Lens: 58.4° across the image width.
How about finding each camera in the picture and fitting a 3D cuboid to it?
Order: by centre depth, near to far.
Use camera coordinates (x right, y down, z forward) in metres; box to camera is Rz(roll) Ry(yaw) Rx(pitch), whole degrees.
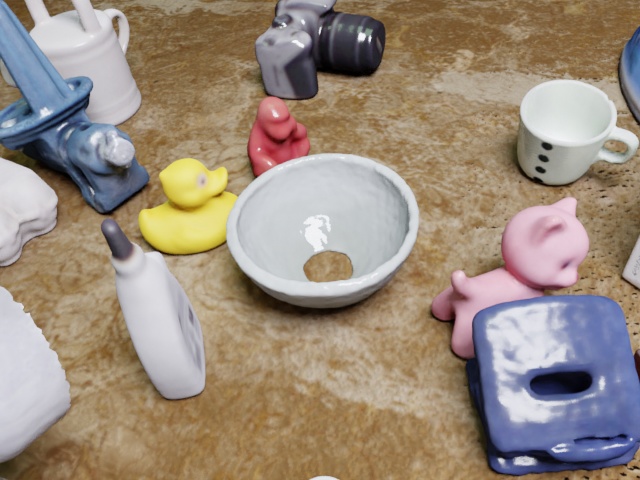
[{"bbox_3d":[0.006,-0.256,0.730,0.136,0.101,0.143,14,51,19],"label":"camera"}]

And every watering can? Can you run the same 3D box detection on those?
[{"bbox_3d":[-0.298,-0.233,0.687,0.100,0.194,0.173,1,48,9],"label":"watering can"}]

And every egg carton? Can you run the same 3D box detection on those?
[{"bbox_3d":[-0.353,-0.037,0.600,0.150,0.069,0.107,19,53,23],"label":"egg carton"}]

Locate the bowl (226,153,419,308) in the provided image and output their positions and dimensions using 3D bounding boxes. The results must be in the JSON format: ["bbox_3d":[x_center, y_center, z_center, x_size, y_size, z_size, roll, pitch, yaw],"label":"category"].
[{"bbox_3d":[0.005,0.002,0.513,0.167,0.075,0.167,-4,47,4],"label":"bowl"}]

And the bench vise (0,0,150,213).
[{"bbox_3d":[-0.266,-0.147,0.587,0.207,0.220,0.121,11,50,17],"label":"bench vise"}]

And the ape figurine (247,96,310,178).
[{"bbox_3d":[-0.046,-0.108,0.608,0.078,0.092,0.076,-34,52,-21],"label":"ape figurine"}]

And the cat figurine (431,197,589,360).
[{"bbox_3d":[0.153,0.021,0.446,0.128,0.118,0.067,-21,48,-11],"label":"cat figurine"}]

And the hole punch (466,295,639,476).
[{"bbox_3d":[0.162,0.099,0.391,0.108,0.091,0.101,-6,47,2],"label":"hole punch"}]

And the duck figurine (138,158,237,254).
[{"bbox_3d":[-0.131,-0.039,0.561,0.104,0.086,0.077,-17,48,-7],"label":"duck figurine"}]

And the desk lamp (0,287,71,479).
[{"bbox_3d":[-0.228,0.143,0.320,0.117,0.214,0.203,18,53,23],"label":"desk lamp"}]

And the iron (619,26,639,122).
[{"bbox_3d":[0.398,-0.198,0.596,0.118,0.142,0.258,-9,47,0],"label":"iron"}]

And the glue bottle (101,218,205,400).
[{"bbox_3d":[-0.124,0.046,0.423,0.037,0.173,0.078,-12,47,-2],"label":"glue bottle"}]
